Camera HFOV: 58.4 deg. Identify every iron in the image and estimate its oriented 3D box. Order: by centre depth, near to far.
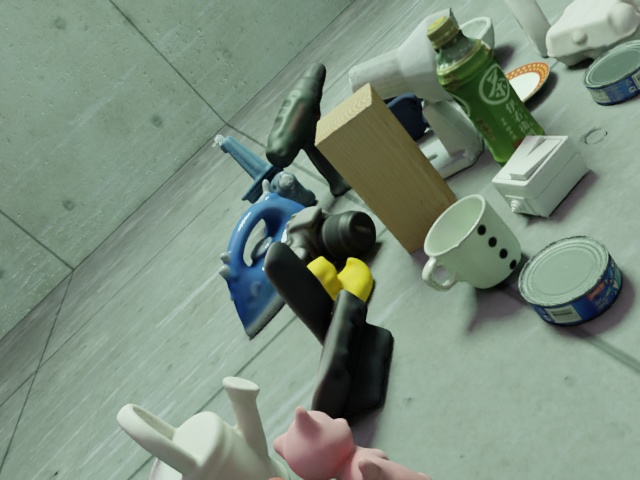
[{"bbox_3d":[-0.101,0.021,0.980,0.118,0.142,0.258,-16,35,47],"label":"iron"}]

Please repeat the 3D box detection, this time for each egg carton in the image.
[{"bbox_3d":[0.398,-0.304,0.811,0.107,0.069,0.150,-50,24,-15],"label":"egg carton"}]

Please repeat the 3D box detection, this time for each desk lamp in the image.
[{"bbox_3d":[0.156,-0.202,0.847,0.202,0.214,0.118,-29,27,32],"label":"desk lamp"}]

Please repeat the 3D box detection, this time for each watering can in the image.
[{"bbox_3d":[-0.126,0.225,0.600,0.100,0.194,0.173,-16,35,47],"label":"watering can"}]

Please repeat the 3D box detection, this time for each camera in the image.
[{"bbox_3d":[0.008,0.003,0.883,0.136,0.101,0.143,-16,35,48],"label":"camera"}]

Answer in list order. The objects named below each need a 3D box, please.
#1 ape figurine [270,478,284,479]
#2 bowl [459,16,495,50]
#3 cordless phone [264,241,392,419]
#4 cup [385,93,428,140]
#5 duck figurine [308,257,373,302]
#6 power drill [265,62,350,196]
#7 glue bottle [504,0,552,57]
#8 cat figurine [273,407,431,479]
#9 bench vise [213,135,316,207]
[{"bbox_3d":[-0.020,0.249,0.515,0.078,0.092,0.076,-42,23,4],"label":"ape figurine"},{"bbox_3d":[0.265,-0.338,1.083,0.167,0.075,0.167,-35,24,19],"label":"bowl"},{"bbox_3d":[-0.011,0.100,0.637,0.094,0.185,0.147,-30,26,29],"label":"cordless phone"},{"bbox_3d":[0.162,-0.230,1.040,0.092,0.095,0.117,-50,24,-14],"label":"cup"},{"bbox_3d":[0.017,0.059,0.790,0.105,0.086,0.077,-53,25,-21],"label":"duck figurine"},{"bbox_3d":[0.001,-0.201,1.108,0.075,0.209,0.230,-10,40,52],"label":"power drill"},{"bbox_3d":[0.325,-0.379,0.925,0.037,0.173,0.078,-35,24,19],"label":"glue bottle"},{"bbox_3d":[0.018,0.196,0.511,0.067,0.118,0.127,-53,25,-22],"label":"cat figurine"},{"bbox_3d":[-0.114,-0.147,1.190,0.206,0.220,0.122,-13,38,51],"label":"bench vise"}]
